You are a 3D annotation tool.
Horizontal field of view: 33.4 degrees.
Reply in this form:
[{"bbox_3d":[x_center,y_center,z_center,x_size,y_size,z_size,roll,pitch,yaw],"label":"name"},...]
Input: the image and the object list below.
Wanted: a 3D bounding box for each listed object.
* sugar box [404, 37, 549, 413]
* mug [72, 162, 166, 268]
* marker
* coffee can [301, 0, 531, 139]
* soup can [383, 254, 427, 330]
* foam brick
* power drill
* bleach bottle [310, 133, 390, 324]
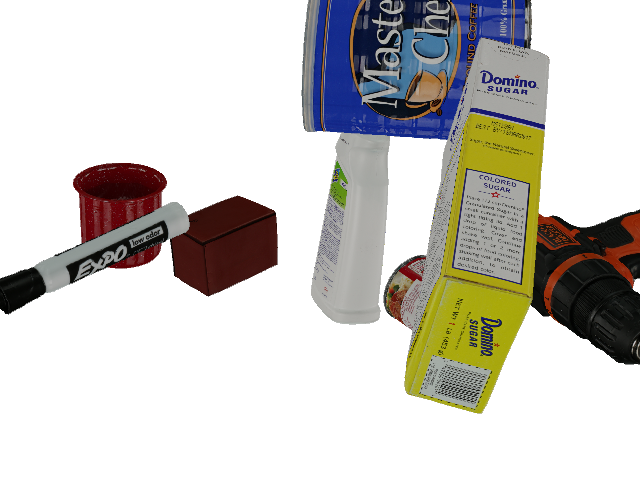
[{"bbox_3d":[0.081,-0.012,0.537,0.048,0.176,0.093,15,-42,3],"label":"sugar box"},{"bbox_3d":[-0.205,-0.030,1.101,0.093,0.081,0.117,0,28,-7],"label":"mug"},{"bbox_3d":[-0.125,0.009,0.582,0.120,0.020,0.020,-27,16,-33],"label":"marker"},{"bbox_3d":[0.062,-0.119,0.709,0.140,0.103,0.103,4,0,4],"label":"coffee can"},{"bbox_3d":[0.116,0.064,0.980,0.068,0.068,0.102,0,24,-39],"label":"soup can"},{"bbox_3d":[-0.082,0.003,0.904,0.078,0.051,0.053,-24,34,-34],"label":"foam brick"},{"bbox_3d":[0.231,0.015,0.733,0.187,0.057,0.184,-9,29,-16],"label":"power drill"},{"bbox_3d":[0.043,-0.036,1.240,0.068,0.251,0.103,0,21,-23],"label":"bleach bottle"}]
